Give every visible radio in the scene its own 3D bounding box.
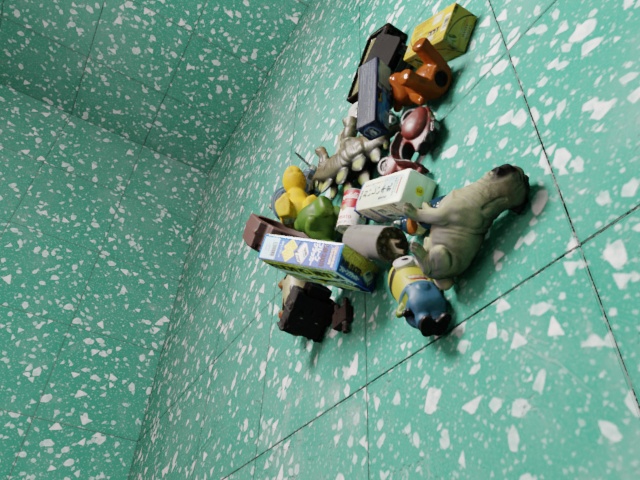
[{"bbox_3d":[0.165,-0.500,1.555,0.131,0.073,0.229,-8,62,66],"label":"radio"}]

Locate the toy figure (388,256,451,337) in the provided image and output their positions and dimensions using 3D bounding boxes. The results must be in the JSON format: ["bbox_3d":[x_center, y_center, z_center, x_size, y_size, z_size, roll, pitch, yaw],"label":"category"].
[{"bbox_3d":[0.168,0.099,0.943,0.089,0.082,0.180,-56,26,25],"label":"toy figure"}]

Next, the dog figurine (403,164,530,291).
[{"bbox_3d":[0.252,-0.018,0.865,0.191,0.121,0.172,-16,96,36],"label":"dog figurine"}]

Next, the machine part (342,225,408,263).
[{"bbox_3d":[0.115,0.005,1.162,0.243,0.079,0.079,10,78,68],"label":"machine part"}]

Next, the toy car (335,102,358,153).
[{"bbox_3d":[0.087,-0.308,1.530,0.201,0.056,0.073,114,166,-56],"label":"toy car"}]

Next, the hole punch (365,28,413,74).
[{"bbox_3d":[0.187,-0.475,1.424,0.116,0.092,0.142,42,113,49],"label":"hole punch"}]

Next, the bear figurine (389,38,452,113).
[{"bbox_3d":[0.212,-0.374,1.253,0.120,0.132,0.196,-64,27,-3],"label":"bear figurine"}]

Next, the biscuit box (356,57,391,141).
[{"bbox_3d":[0.131,-0.343,1.308,0.063,0.059,0.202,-18,56,40],"label":"biscuit box"}]

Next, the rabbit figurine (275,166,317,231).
[{"bbox_3d":[-0.060,-0.122,1.517,0.162,0.122,0.173,68,-169,-72],"label":"rabbit figurine"}]

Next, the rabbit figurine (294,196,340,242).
[{"bbox_3d":[-0.003,-0.004,1.370,0.159,0.121,0.170,-24,62,12],"label":"rabbit figurine"}]

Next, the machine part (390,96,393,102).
[{"bbox_3d":[0.165,-0.361,1.470,0.139,0.039,0.084,-46,21,47],"label":"machine part"}]

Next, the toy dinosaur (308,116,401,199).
[{"bbox_3d":[0.092,-0.217,1.421,0.471,0.105,0.198,-37,43,49],"label":"toy dinosaur"}]

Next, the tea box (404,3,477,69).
[{"bbox_3d":[0.279,-0.471,1.264,0.098,0.068,0.170,-69,20,-5],"label":"tea box"}]

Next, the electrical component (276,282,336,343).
[{"bbox_3d":[-0.026,0.167,1.284,0.134,0.115,0.058,-66,23,7],"label":"electrical component"}]

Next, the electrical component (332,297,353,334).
[{"bbox_3d":[0.049,0.177,1.221,0.063,0.021,0.094,-49,29,39],"label":"electrical component"}]

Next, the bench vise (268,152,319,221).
[{"bbox_3d":[-0.096,-0.147,1.759,0.241,0.129,0.223,-10,60,57],"label":"bench vise"}]

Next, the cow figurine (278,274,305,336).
[{"bbox_3d":[-0.057,0.162,1.406,0.127,0.085,0.195,123,154,-45],"label":"cow figurine"}]

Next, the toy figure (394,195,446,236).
[{"bbox_3d":[0.202,-0.041,1.023,0.154,0.064,0.058,-29,52,56],"label":"toy figure"}]

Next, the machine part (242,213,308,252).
[{"bbox_3d":[-0.111,0.004,1.529,0.087,0.201,0.202,-68,21,4],"label":"machine part"}]

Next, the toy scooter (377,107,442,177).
[{"bbox_3d":[0.205,-0.197,1.158,0.183,0.075,0.135,-59,31,10],"label":"toy scooter"}]
